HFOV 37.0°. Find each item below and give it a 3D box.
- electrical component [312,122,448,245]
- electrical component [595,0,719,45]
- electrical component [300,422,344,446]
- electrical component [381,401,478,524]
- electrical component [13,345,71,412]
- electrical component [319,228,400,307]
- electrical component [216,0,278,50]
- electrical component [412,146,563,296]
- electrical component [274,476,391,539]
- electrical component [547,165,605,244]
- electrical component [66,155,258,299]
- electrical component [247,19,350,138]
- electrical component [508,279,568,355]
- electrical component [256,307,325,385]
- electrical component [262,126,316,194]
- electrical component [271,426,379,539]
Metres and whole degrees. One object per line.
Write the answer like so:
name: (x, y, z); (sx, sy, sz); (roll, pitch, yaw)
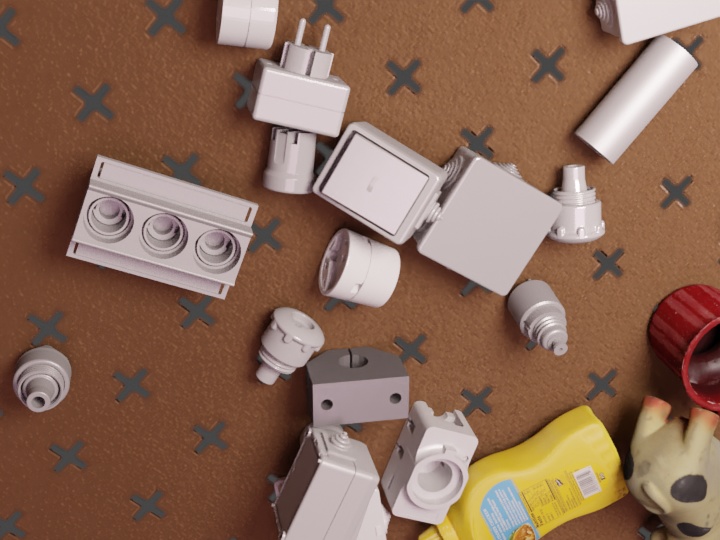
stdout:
electrical component: (0.021, -0.063, 0.813); (0.096, 0.061, 0.061); (32, 103, 4)
electrical component: (0.225, -0.228, 0.816); (0.100, 0.048, 0.099); (-18, 114, -5)
electrical component: (-0.029, 0.155, 0.916); (0.040, 0.046, 0.040); (-4, 112, -11)
electrical component: (0.060, 0.170, 0.935); (0.050, 0.055, 0.089); (16, 107, -17)
electrical component: (-0.247, 0.088, 0.834); (0.043, 0.062, 0.043); (-4, 112, -11)
electrical component: (0.000, 0.000, 0.857); (0.047, 0.055, 0.055); (18, 106, -22)
electrical component: (-0.092, -0.226, 0.748); (0.074, 0.052, 0.138); (4, 110, -13)
electrical component: (0.098, -0.041, 0.864); (0.100, 0.048, 0.099); (27, 103, -20)
electrical component: (-0.023, 0.223, 0.942); (0.100, 0.048, 0.099); (-11, 113, -7)
electrical component: (0.175, -0.054, 0.878); (0.048, 0.048, 0.062); (-6, 103, -10)
electrical component: (-0.148, -0.035, 0.806); (0.121, 0.063, 0.078); (17, 107, -18)
electrical component: (-0.042, -0.145, 0.794); (0.066, 0.047, 0.076); (11, 107, -15)
electrical component: (0.152, 0.042, 0.896); (0.040, 0.078, 0.040); (-8, 127, -11)
electrical component: (-0.062, 0.065, 0.875); (0.048, 0.048, 0.062); (27, 110, -20)
electrical component: (-0.052, -0.084, 0.820); (0.040, 0.040, 0.046); (4, 105, -13)
electrical component: (-0.023, 0.174, 0.863); (0.061, 0.061, 0.096); (21, 103, -17)
